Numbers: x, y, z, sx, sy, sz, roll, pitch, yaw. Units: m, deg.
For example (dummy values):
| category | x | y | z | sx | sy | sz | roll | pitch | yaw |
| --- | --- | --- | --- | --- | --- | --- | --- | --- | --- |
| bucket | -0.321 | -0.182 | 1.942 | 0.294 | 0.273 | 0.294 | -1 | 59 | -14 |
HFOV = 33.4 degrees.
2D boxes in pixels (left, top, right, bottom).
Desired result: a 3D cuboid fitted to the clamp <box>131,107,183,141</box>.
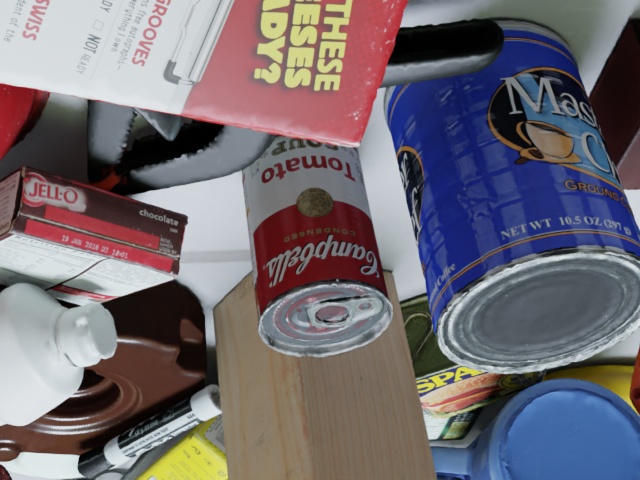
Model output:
| category | x | y | z | sx | sy | sz | roll | pitch | yaw |
| --- | --- | --- | --- | --- | --- | --- | --- | --- | --- |
| clamp | -0.130 | -0.089 | 0.416 | 0.120 | 0.039 | 0.171 | -30 | 128 | -17 |

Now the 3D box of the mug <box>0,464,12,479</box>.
| category | x | y | z | sx | sy | sz | roll | pitch | yaw |
| --- | --- | --- | --- | --- | --- | --- | --- | --- | --- |
| mug | -0.280 | 0.164 | 0.747 | 0.117 | 0.093 | 0.081 | 21 | 143 | 25 |

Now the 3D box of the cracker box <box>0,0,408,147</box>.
| category | x | y | z | sx | sy | sz | roll | pitch | yaw |
| --- | --- | --- | --- | --- | --- | --- | --- | --- | --- |
| cracker box | -0.069 | -0.131 | 0.345 | 0.213 | 0.072 | 0.164 | 7 | 116 | -22 |

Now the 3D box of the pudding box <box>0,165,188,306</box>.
| category | x | y | z | sx | sy | sz | roll | pitch | yaw |
| --- | --- | --- | --- | --- | --- | --- | --- | --- | --- |
| pudding box | -0.135 | 0.001 | 0.554 | 0.089 | 0.039 | 0.114 | 19 | 157 | -32 |

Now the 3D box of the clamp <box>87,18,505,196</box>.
| category | x | y | z | sx | sy | sz | roll | pitch | yaw |
| --- | --- | --- | --- | --- | --- | --- | --- | --- | --- |
| clamp | -0.046 | -0.087 | 0.483 | 0.210 | 0.036 | 0.164 | -27 | 132 | 29 |

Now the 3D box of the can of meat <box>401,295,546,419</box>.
| category | x | y | z | sx | sy | sz | roll | pitch | yaw |
| --- | --- | --- | --- | --- | --- | --- | --- | --- | --- |
| can of meat | 0.097 | 0.076 | 0.728 | 0.102 | 0.057 | 0.083 | -20 | 146 | 16 |

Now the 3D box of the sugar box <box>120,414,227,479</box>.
| category | x | y | z | sx | sy | sz | roll | pitch | yaw |
| --- | --- | --- | --- | --- | --- | --- | --- | --- | --- |
| sugar box | -0.098 | 0.161 | 0.768 | 0.048 | 0.093 | 0.176 | 42 | 129 | -2 |

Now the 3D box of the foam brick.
| category | x | y | z | sx | sy | sz | roll | pitch | yaw |
| --- | --- | --- | --- | --- | --- | --- | --- | --- | --- |
| foam brick | 0.175 | -0.068 | 0.548 | 0.053 | 0.051 | 0.078 | -2 | 144 | -11 |

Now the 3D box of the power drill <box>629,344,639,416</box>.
| category | x | y | z | sx | sy | sz | roll | pitch | yaw |
| --- | --- | --- | --- | --- | --- | --- | --- | --- | --- |
| power drill | 0.291 | 0.066 | 0.674 | 0.188 | 0.184 | 0.057 | -32 | 104 | 39 |

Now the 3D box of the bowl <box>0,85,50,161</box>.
| category | x | y | z | sx | sy | sz | roll | pitch | yaw |
| --- | --- | --- | --- | --- | --- | --- | --- | --- | --- |
| bowl | -0.202 | -0.059 | 0.472 | 0.162 | 0.055 | 0.162 | -6 | 144 | -5 |

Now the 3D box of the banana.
| category | x | y | z | sx | sy | sz | roll | pitch | yaw |
| --- | --- | --- | --- | --- | --- | --- | --- | --- | --- |
| banana | 0.250 | 0.126 | 0.849 | 0.197 | 0.037 | 0.070 | 12 | 140 | -27 |

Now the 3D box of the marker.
| category | x | y | z | sx | sy | sz | roll | pitch | yaw |
| --- | --- | --- | --- | --- | --- | --- | --- | --- | --- |
| marker | -0.111 | 0.126 | 0.689 | 0.121 | 0.020 | 0.020 | -30 | 140 | 24 |

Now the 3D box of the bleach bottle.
| category | x | y | z | sx | sy | sz | roll | pitch | yaw |
| --- | --- | --- | --- | --- | --- | --- | --- | --- | --- |
| bleach bottle | -0.230 | 0.064 | 0.577 | 0.251 | 0.068 | 0.102 | -12 | 118 | 18 |

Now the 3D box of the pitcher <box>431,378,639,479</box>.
| category | x | y | z | sx | sy | sz | roll | pitch | yaw |
| --- | --- | --- | --- | --- | --- | --- | --- | --- | --- |
| pitcher | 0.152 | 0.180 | 0.780 | 0.149 | 0.145 | 0.243 | -31 | 160 | -10 |

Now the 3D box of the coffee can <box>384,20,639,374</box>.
| category | x | y | z | sx | sy | sz | roll | pitch | yaw |
| --- | --- | --- | --- | --- | --- | --- | --- | --- | --- |
| coffee can | 0.093 | -0.021 | 0.517 | 0.102 | 0.140 | 0.103 | -6 | 145 | -5 |

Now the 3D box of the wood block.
| category | x | y | z | sx | sy | sz | roll | pitch | yaw |
| --- | --- | --- | --- | --- | --- | --- | --- | --- | --- |
| wood block | 0.002 | 0.117 | 0.634 | 0.090 | 0.206 | 0.090 | 16 | 138 | -32 |

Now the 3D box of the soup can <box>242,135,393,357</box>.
| category | x | y | z | sx | sy | sz | roll | pitch | yaw |
| --- | --- | --- | --- | --- | --- | --- | --- | --- | --- |
| soup can | -0.004 | 0.001 | 0.559 | 0.068 | 0.102 | 0.068 | -6 | 145 | -5 |
